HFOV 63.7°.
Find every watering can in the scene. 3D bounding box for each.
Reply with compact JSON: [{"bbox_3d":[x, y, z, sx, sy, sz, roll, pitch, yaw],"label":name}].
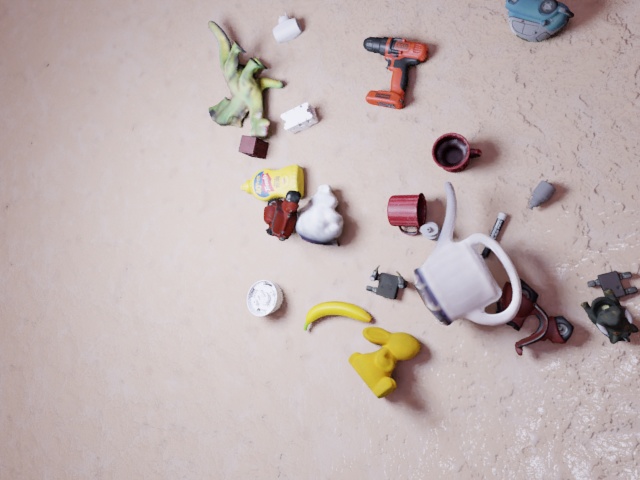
[{"bbox_3d":[0.317,0.053,1.217,0.223,0.103,0.351,-32,74,13],"label":"watering can"}]

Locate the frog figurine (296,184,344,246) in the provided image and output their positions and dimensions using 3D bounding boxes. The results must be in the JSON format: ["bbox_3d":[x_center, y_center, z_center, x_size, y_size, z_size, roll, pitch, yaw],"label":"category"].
[{"bbox_3d":[0.004,-0.070,1.394,0.138,0.123,0.158,19,103,41],"label":"frog figurine"}]

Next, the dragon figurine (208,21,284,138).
[{"bbox_3d":[-0.266,-0.460,1.562,0.415,0.122,0.240,46,109,22],"label":"dragon figurine"}]
